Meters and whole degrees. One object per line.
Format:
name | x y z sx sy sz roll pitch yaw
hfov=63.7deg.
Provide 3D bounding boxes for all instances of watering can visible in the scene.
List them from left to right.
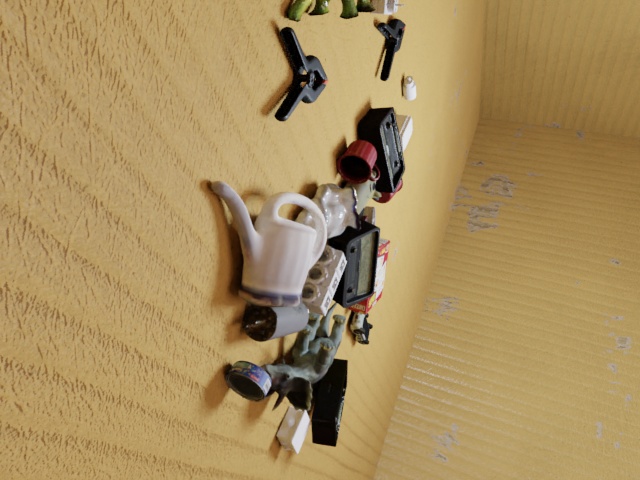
watering can | -0.097 0.014 0.951 0.346 0.104 0.224 13 89 -56

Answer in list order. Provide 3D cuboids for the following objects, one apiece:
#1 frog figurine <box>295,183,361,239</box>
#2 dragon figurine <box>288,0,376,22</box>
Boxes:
frog figurine | 0.004 -0.060 1.194 0.160 0.125 0.134 -20 138 -23
dragon figurine | 0.022 -0.537 0.944 0.419 0.122 0.238 -52 140 -50
